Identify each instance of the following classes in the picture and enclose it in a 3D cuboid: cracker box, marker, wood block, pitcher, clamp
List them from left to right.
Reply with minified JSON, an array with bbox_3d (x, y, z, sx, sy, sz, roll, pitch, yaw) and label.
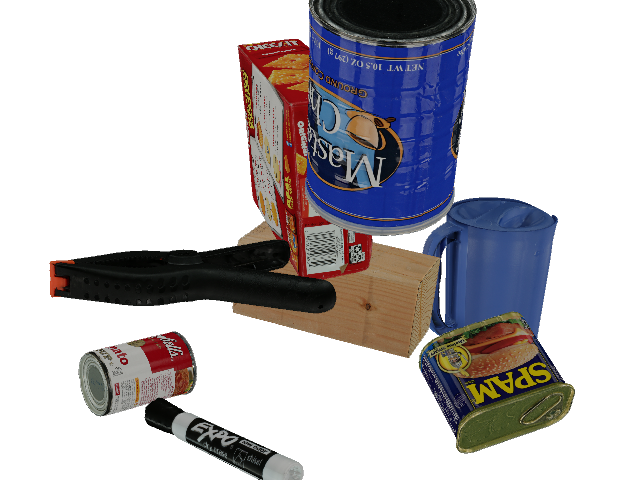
[{"bbox_3d":[-0.097,0.029,0.815,0.209,0.036,0.165,-2,11,-21],"label":"clamp"},{"bbox_3d":[-0.061,0.120,0.634,0.121,0.020,0.020,16,10,38],"label":"marker"},{"bbox_3d":[-0.016,-0.082,0.980,0.072,0.164,0.214,-9,25,-12],"label":"cracker box"},{"bbox_3d":[0.016,0.050,1.179,0.206,0.091,0.090,14,23,17],"label":"wood block"},{"bbox_3d":[0.205,0.076,1.321,0.149,0.243,0.144,7,20,14],"label":"pitcher"}]

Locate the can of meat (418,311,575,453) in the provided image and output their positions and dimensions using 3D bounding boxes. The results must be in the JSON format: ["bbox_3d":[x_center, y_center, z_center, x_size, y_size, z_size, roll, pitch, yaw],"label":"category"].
[{"bbox_3d":[0.140,0.113,0.869,0.102,0.084,0.057,-16,-41,-13],"label":"can of meat"}]

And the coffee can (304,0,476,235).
[{"bbox_3d":[0.042,-0.089,0.689,0.103,0.140,0.103,1,38,-1],"label":"coffee can"}]

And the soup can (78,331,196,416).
[{"bbox_3d":[-0.188,0.137,1.098,0.102,0.068,0.069,-11,7,-37],"label":"soup can"}]
